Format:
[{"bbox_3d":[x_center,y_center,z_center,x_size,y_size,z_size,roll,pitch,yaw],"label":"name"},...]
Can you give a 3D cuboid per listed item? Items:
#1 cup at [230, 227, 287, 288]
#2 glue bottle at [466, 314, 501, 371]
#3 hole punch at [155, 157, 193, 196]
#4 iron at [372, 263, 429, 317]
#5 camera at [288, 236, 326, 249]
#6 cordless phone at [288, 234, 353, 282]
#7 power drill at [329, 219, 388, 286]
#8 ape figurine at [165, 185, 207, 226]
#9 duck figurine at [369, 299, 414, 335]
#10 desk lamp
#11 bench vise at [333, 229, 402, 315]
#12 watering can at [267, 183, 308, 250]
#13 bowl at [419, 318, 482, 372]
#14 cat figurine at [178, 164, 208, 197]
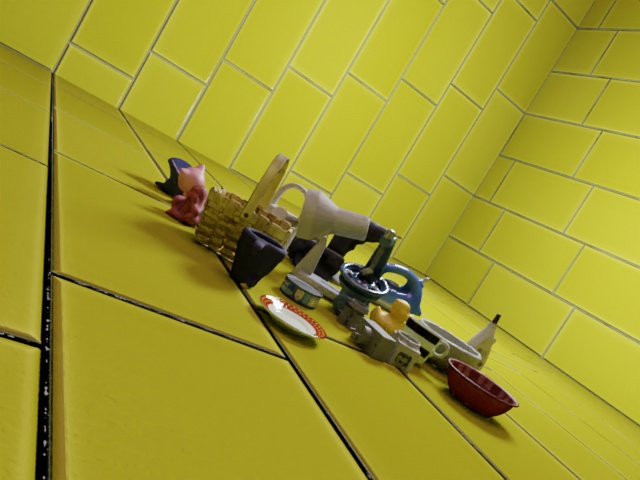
[{"bbox_3d":[-0.120,0.038,1.027,0.091,0.095,0.118,31,6,1],"label":"cup"},{"bbox_3d":[0.412,0.262,1.456,0.078,0.173,0.037,28,6,-30],"label":"glue bottle"},{"bbox_3d":[-0.350,-0.151,1.486,0.101,0.091,0.109,33,6,19],"label":"hole punch"},{"bbox_3d":[0.208,0.129,1.705,0.259,0.141,0.118,28,6,-26],"label":"iron"},{"bbox_3d":[-0.057,-0.007,1.710,0.137,0.101,0.143,30,6,-12],"label":"camera"},{"bbox_3d":[0.014,0.006,1.547,0.148,0.185,0.094,29,6,-18],"label":"cordless phone"},{"bbox_3d":[0.081,0.022,1.629,0.228,0.208,0.076,35,7,36],"label":"power drill"},{"bbox_3d":[-0.278,-0.080,1.245,0.076,0.092,0.077,26,8,-42],"label":"ape figurine"},{"bbox_3d":[0.178,0.181,1.380,0.105,0.086,0.077,30,6,-12],"label":"duck figurine"},{"bbox_3d":[0.012,0.008,1.377,0.203,0.213,0.118,31,6,0],"label":"desk lamp"},{"bbox_3d":[0.108,0.069,1.316,0.121,0.219,0.207,31,6,-3],"label":"bench vise"},{"bbox_3d":[-0.093,-0.051,1.438,0.101,0.194,0.172,29,6,-18],"label":"watering can"},{"bbox_3d":[0.287,0.258,1.338,0.167,0.074,0.167,31,6,-3],"label":"bowl"},{"bbox_3d":[-0.298,-0.125,1.392,0.128,0.117,0.067,28,6,-29],"label":"cat figurine"}]
